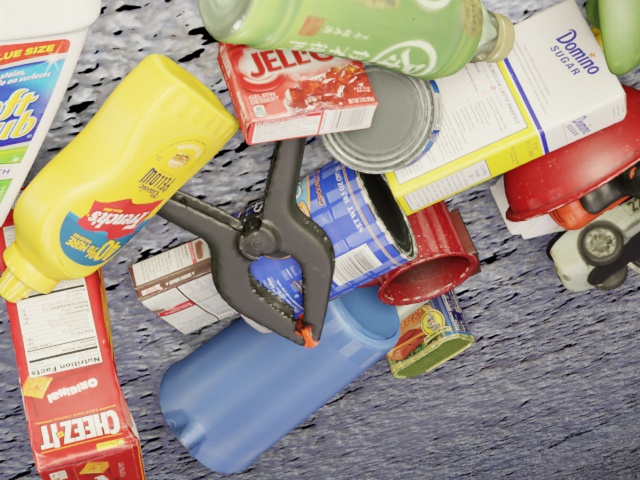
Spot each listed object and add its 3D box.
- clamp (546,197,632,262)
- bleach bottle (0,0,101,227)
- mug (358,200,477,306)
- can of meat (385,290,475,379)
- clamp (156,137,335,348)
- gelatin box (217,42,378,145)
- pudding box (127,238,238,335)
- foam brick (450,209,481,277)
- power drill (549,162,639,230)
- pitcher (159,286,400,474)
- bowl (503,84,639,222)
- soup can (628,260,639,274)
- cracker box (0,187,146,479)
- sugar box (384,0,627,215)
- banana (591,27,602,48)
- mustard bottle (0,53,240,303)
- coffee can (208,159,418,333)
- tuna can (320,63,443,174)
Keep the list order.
[{"bbox_3d":[0.299,-0.050,1.047,0.120,0.039,0.172,-32,164,-47],"label":"clamp"},{"bbox_3d":[-0.194,-0.097,0.603,0.102,0.068,0.251,0,146,-35],"label":"bleach bottle"},{"bbox_3d":[0.072,0.006,0.958,0.117,0.081,0.093,-18,154,-3],"label":"mug"},{"bbox_3d":[0.108,0.092,1.148,0.102,0.084,0.057,-37,149,32],"label":"can of meat"},{"bbox_3d":[-0.058,-0.005,0.792,0.164,0.036,0.210,-16,116,5],"label":"clamp"},{"bbox_3d":[-0.016,-0.104,0.696,0.089,0.073,0.030,-10,151,-17],"label":"gelatin box"},{"bbox_3d":[-0.106,0.040,0.955,0.090,0.039,0.113,-22,156,7],"label":"pudding box"},{"bbox_3d":[0.110,0.014,1.035,0.078,0.051,0.053,-21,154,3],"label":"foam brick"},{"bbox_3d":[0.295,-0.072,0.872,0.184,0.057,0.188,-36,-173,-14],"label":"power drill"},{"bbox_3d":[-0.035,0.117,1.073,0.144,0.149,0.243,27,127,-36],"label":"pitcher"},{"bbox_3d":[0.206,-0.081,0.865,0.162,0.055,0.162,-33,-174,4],"label":"bowl"},{"bbox_3d":[0.352,-0.018,1.074,0.102,0.068,0.069,-42,165,-28],"label":"soup can"},{"bbox_3d":[-0.183,0.088,0.792,0.072,0.214,0.164,-13,153,-12],"label":"cracker box"},{"bbox_3d":[0.124,-0.097,0.783,0.176,0.093,0.048,-22,155,7],"label":"sugar box"},{"bbox_3d":[0.204,-0.131,0.833,0.198,0.037,0.069,-28,153,18],"label":"banana"},{"bbox_3d":[-0.144,-0.031,0.702,0.192,0.058,0.096,-45,159,8],"label":"mustard bottle"},{"bbox_3d":[-0.006,0.001,0.873,0.140,0.103,0.102,-28,153,16],"label":"coffee can"},{"bbox_3d":[0.042,-0.089,0.745,0.086,0.086,0.033,-28,177,17],"label":"tuna can"}]
